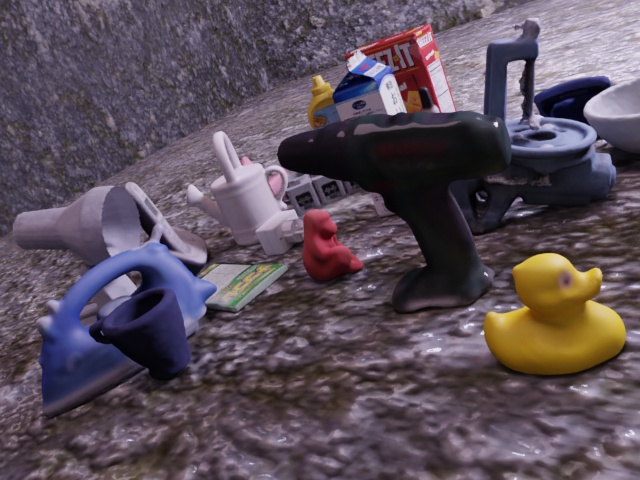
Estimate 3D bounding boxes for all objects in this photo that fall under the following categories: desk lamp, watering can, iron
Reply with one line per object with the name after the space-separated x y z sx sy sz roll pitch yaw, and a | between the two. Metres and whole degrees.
-0.355 0.035 0.880 0.203 0.214 0.118 -18 21 14 | desk lamp
-0.147 -0.092 0.997 0.173 0.194 0.100 -28 21 -13 | watering can
-0.272 0.095 0.746 0.259 0.142 0.118 -36 24 -31 | iron

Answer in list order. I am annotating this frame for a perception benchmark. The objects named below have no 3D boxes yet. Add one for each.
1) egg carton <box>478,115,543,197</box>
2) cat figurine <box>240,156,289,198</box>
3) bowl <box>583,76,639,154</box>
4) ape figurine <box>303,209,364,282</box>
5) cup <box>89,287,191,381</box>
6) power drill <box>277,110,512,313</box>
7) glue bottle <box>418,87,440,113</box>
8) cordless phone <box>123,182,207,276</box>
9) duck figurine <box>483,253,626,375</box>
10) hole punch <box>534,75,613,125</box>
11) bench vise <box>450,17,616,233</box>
0.267 -0.121 0.802 0.150 0.069 0.107 -22 21 4 | egg carton
-0.111 -0.114 1.119 0.128 0.118 0.067 -29 21 -14 | cat figurine
0.420 -0.152 0.705 0.167 0.075 0.167 -20 21 8 | bowl
0.007 0.003 0.745 0.076 0.092 0.078 -18 21 13 | ape figurine
-0.207 0.121 0.680 0.117 0.095 0.091 -19 21 13 | cup
0.086 -0.033 0.582 0.229 0.209 0.076 -12 24 28 | power drill
0.164 -0.124 0.771 0.037 0.173 0.078 -24 21 0 | glue bottle
-0.270 -0.026 0.979 0.094 0.185 0.147 -25 21 -4 | cordless phone
0.177 0.052 0.451 0.104 0.086 0.077 -14 23 25 | duck figurine
0.377 -0.202 0.851 0.108 0.091 0.101 -11 24 30 | hole punch
0.207 -0.120 0.650 0.207 0.220 0.121 -20 21 10 | bench vise
